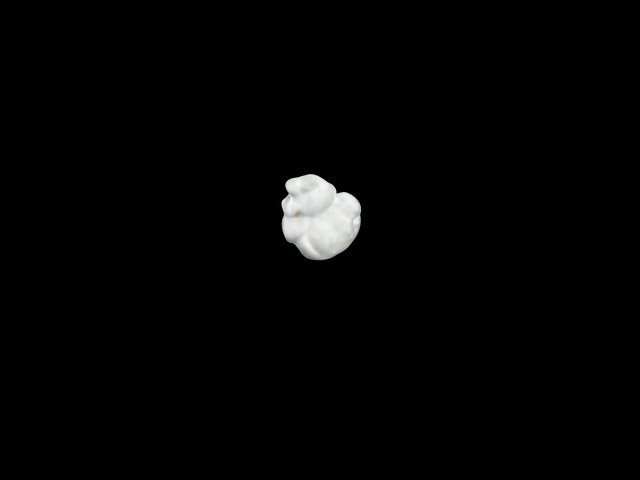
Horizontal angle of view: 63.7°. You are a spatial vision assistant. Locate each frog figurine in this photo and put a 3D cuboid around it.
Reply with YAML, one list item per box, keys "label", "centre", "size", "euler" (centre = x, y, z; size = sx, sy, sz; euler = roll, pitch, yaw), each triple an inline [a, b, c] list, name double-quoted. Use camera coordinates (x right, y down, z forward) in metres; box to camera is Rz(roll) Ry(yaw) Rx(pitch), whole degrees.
- label: "frog figurine"
  centre: [0.003, -0.043, 0.850]
  size: [0.137, 0.125, 0.156]
  euler: [-13, -26, -7]
